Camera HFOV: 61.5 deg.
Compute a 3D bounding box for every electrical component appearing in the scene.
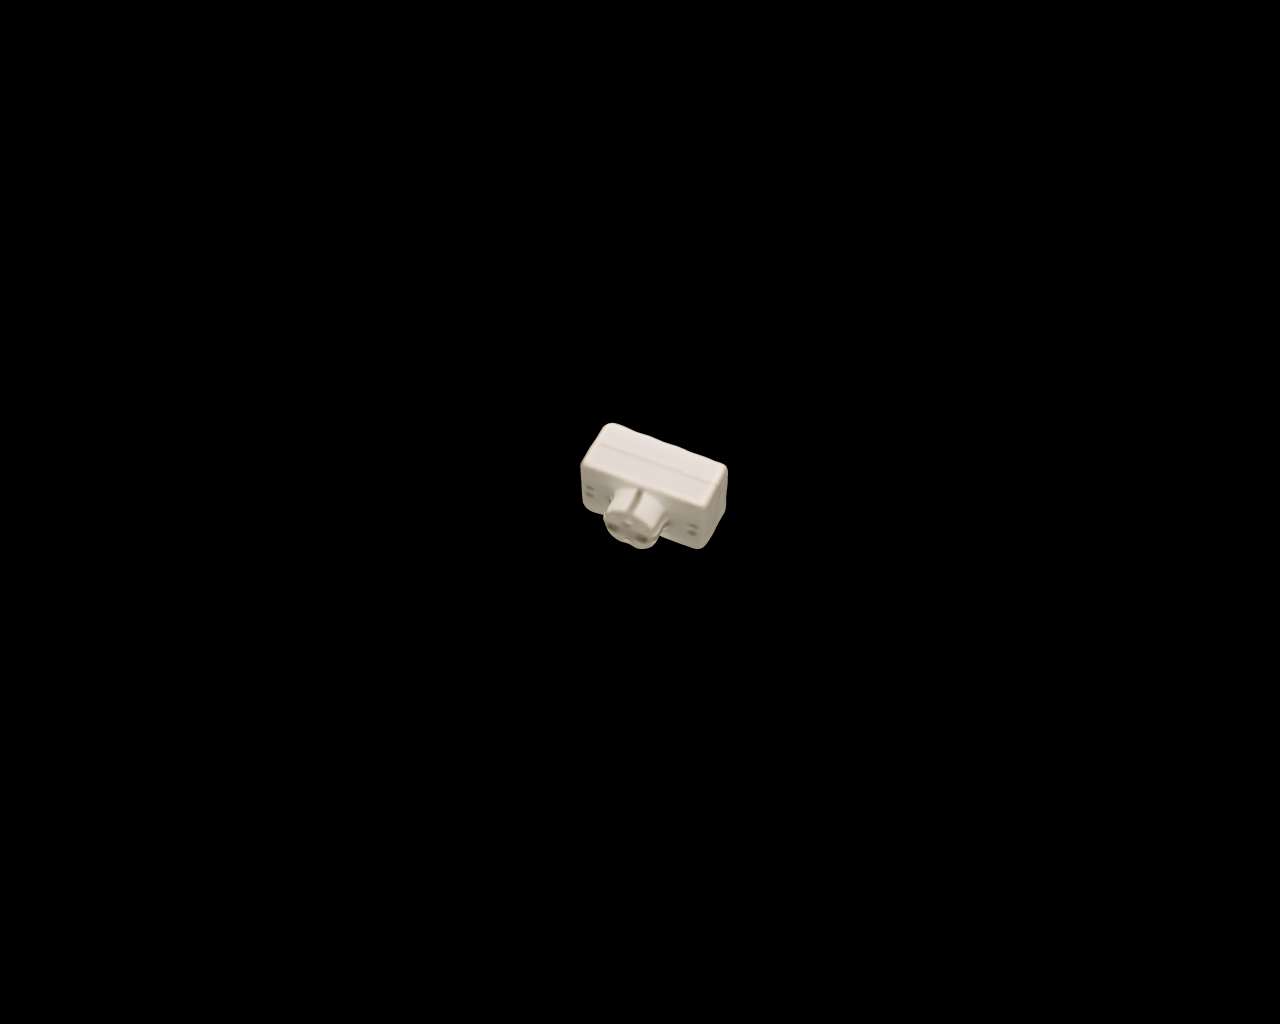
[{"bbox_3d":[0.001,-0.003,0.650,0.083,0.076,0.047,21,-34,15],"label":"electrical component"}]
